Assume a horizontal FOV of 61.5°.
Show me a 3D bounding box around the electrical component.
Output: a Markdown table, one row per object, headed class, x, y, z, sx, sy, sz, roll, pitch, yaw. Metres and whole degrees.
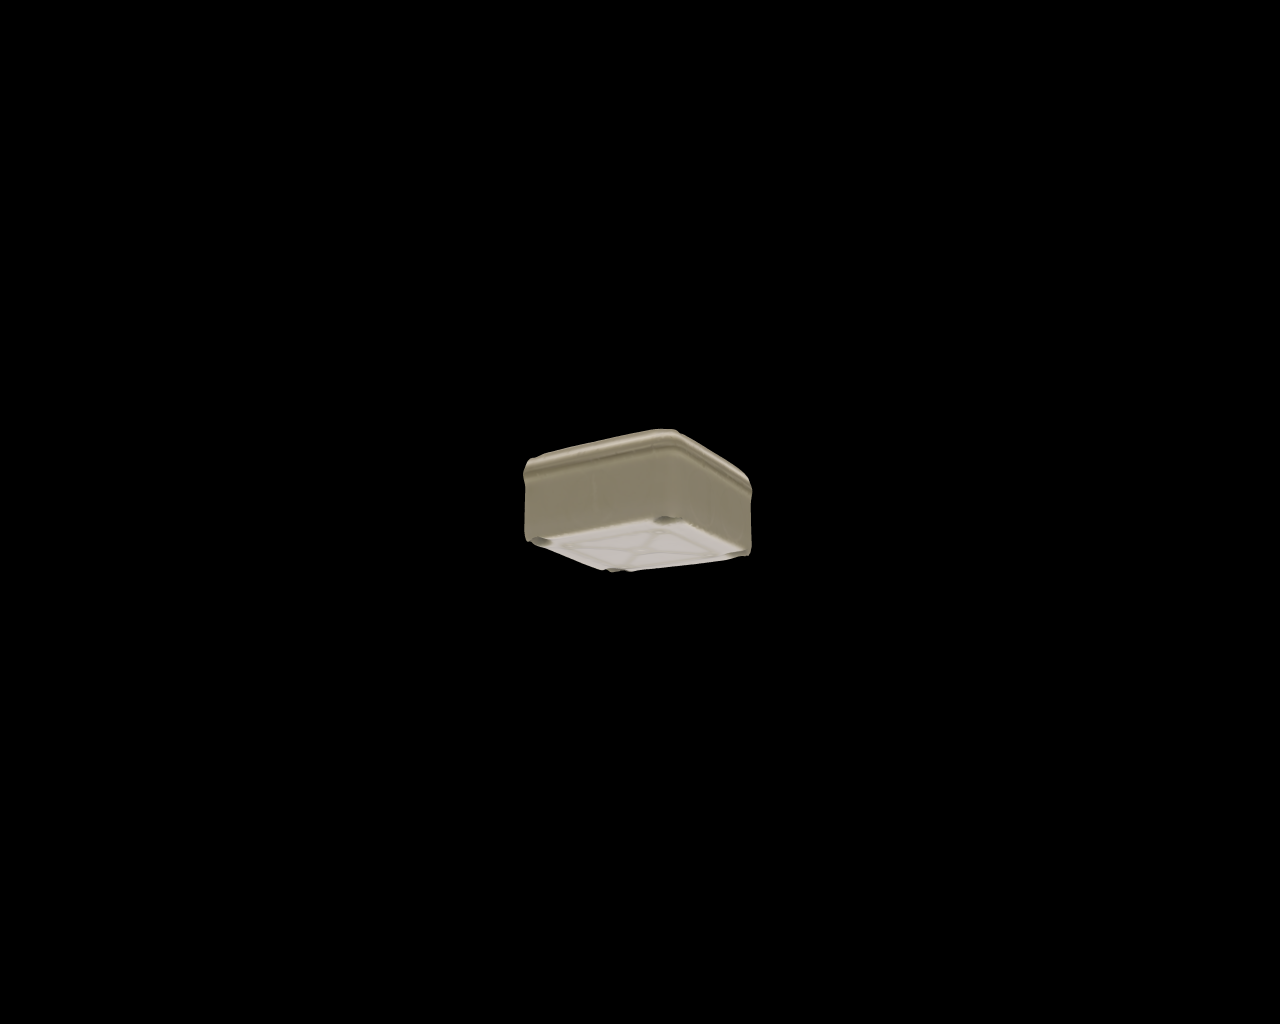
| class | x | y | z | sx | sy | sz | roll | pitch | yaw |
| --- | --- | --- | --- | --- | --- | --- | --- | --- | --- |
| electrical component | 0.001 | -0.003 | 0.650 | 0.108 | 0.056 | 0.108 | -9 | -19 | 29 |
